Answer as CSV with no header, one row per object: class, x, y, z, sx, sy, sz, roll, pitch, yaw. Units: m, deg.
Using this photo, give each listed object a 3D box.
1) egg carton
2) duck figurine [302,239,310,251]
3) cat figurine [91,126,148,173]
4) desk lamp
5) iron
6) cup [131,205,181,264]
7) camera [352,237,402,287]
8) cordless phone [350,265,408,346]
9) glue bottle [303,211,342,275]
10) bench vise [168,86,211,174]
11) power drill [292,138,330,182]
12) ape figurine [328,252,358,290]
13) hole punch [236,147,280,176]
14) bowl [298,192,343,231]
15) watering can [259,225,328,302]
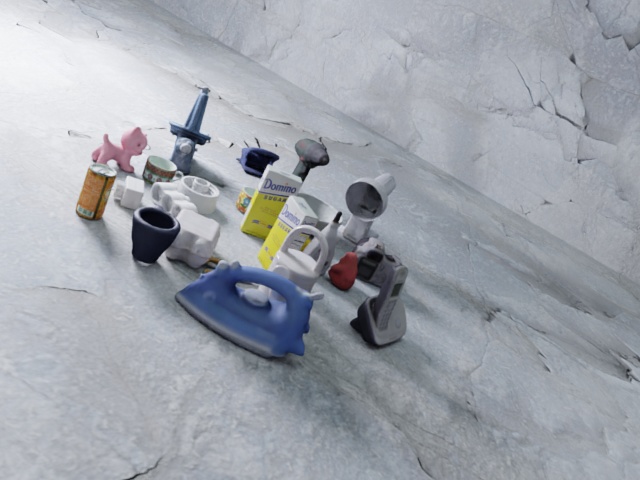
egg carton,-0.270,-0.006,1.212,0.107,0.069,0.150,24,23,-11
duck figurine,-0.046,-0.022,1.479,0.078,0.086,0.104,19,24,-21
cat figurine,-0.475,-0.231,1.393,0.128,0.117,0.067,-1,36,-50
desk lamp,0.140,-0.094,1.679,0.117,0.213,0.204,34,23,14
iron,-0.124,0.106,1.047,0.258,0.141,0.118,25,23,-6
cup,-0.330,-0.010,1.119,0.092,0.095,0.117,18,24,-22
camera,0.147,0.045,1.538,0.143,0.101,0.137,24,23,-9
cordless phone,0.162,0.134,1.255,0.094,0.185,0.148,40,25,26
glue bottle,0.013,0.005,1.376,0.078,0.173,0.037,12,27,-33
bench vise,-0.339,-0.298,1.559,0.122,0.219,0.206,11,28,-35
power drill,-0.047,-0.202,1.702,0.076,0.208,0.229,17,25,-24
ape figurine,0.065,0.070,1.403,0.078,0.092,0.076,17,25,-25
hole punch,-0.196,-0.261,1.811,0.109,0.091,0.101,15,26,-29
bowl,-0.024,-0.062,1.605,0.168,0.074,0.167,24,23,-10
watering can,-0.050,0.062,1.155,0.101,0.194,0.173,24,23,-9
